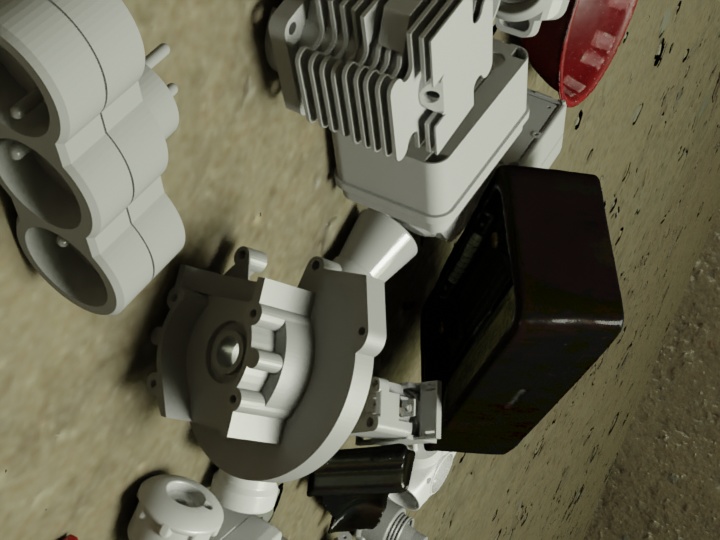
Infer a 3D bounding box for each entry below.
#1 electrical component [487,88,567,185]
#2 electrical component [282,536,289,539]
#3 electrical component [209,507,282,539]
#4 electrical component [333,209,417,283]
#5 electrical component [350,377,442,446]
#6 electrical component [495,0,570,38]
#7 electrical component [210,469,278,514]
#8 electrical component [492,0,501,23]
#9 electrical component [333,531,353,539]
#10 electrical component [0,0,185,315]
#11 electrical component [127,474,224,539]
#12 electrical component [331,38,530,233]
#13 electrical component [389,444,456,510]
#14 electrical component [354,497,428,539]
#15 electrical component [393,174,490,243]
[{"bbox_3d":[0.109,-0.092,0.793,0.096,0.062,0.061,-53,155,-29],"label":"electrical component"},{"bbox_3d":[-0.056,0.270,0.797,0.089,0.062,0.150,-54,156,-27],"label":"electrical component"},{"bbox_3d":[-0.088,0.195,0.644,0.062,0.061,0.096,-32,141,-54],"label":"electrical component"},{"bbox_3d":[0.000,0.000,0.670,0.065,0.044,0.044,-52,156,-18],"label":"electrical component"},{"bbox_3d":[0.018,0.103,0.778,0.064,0.081,0.042,17,67,-43],"label":"electrical component"},{"bbox_3d":[0.105,-0.189,0.689,0.057,0.058,0.078,-27,137,-62],"label":"electrical component"},{"bbox_3d":[-0.066,0.117,0.645,0.040,0.040,0.046,-8,115,-65],"label":"electrical component"},{"bbox_3d":[0.044,-0.152,0.588,0.045,0.055,0.045,-49,154,-35],"label":"electrical component"},{"bbox_3d":[-0.016,0.247,0.897,0.040,0.040,0.078,-42,149,-45],"label":"electrical component"},{"bbox_3d":[-0.090,-0.053,0.386,0.073,0.052,0.138,-51,154,-33],"label":"electrical component"},{"bbox_3d":[-0.105,0.145,0.578,0.048,0.048,0.062,-13,132,-64],"label":"electrical component"},{"bbox_3d":[0.042,-0.084,0.626,0.113,0.078,0.057,-51,152,-31],"label":"electrical component"},{"bbox_3d":[0.055,0.164,0.966,0.077,0.044,0.079,-52,154,-31],"label":"electrical component"},{"bbox_3d":[0.029,0.229,0.953,0.048,0.062,0.048,-49,153,-35],"label":"electrical component"},{"bbox_3d":[0.048,-0.061,0.700,0.080,0.051,0.080,-49,154,-35],"label":"electrical component"}]
